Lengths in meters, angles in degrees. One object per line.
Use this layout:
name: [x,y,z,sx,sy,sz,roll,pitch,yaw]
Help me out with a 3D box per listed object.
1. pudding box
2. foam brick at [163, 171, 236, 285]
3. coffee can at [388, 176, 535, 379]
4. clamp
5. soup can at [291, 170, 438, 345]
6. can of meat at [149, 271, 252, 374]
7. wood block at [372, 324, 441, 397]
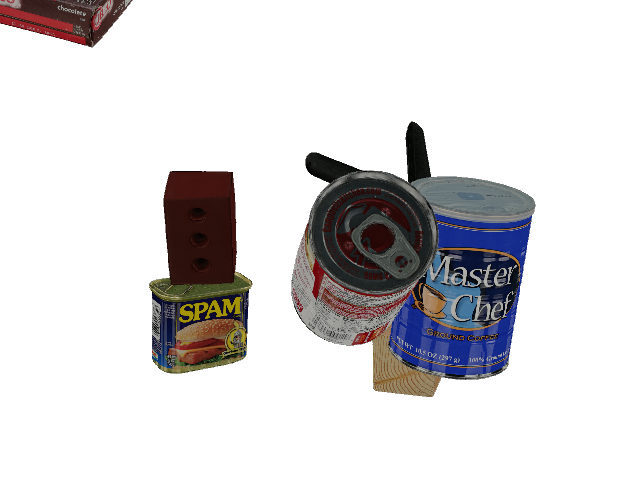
pudding box: [-0.194,-0.197,0.815,0.090,0.039,0.113,16,37,4]
foam brick: [-0.095,-0.011,0.853,0.053,0.078,0.051,-1,27,0]
coffee can: [0.114,0.028,0.875,0.103,0.140,0.103,5,19,-2]
clamp: [0.091,-0.045,1.164,0.164,0.210,0.036,-15,-36,-28]
soup can: [0.021,0.014,0.590,0.068,0.068,0.102,0,-21,-7]
can of meat: [-0.122,0.083,1.086,0.101,0.084,0.058,-7,20,-30]
wood block: [0.146,0.147,1.592,0.091,0.090,0.205,4,18,16]
